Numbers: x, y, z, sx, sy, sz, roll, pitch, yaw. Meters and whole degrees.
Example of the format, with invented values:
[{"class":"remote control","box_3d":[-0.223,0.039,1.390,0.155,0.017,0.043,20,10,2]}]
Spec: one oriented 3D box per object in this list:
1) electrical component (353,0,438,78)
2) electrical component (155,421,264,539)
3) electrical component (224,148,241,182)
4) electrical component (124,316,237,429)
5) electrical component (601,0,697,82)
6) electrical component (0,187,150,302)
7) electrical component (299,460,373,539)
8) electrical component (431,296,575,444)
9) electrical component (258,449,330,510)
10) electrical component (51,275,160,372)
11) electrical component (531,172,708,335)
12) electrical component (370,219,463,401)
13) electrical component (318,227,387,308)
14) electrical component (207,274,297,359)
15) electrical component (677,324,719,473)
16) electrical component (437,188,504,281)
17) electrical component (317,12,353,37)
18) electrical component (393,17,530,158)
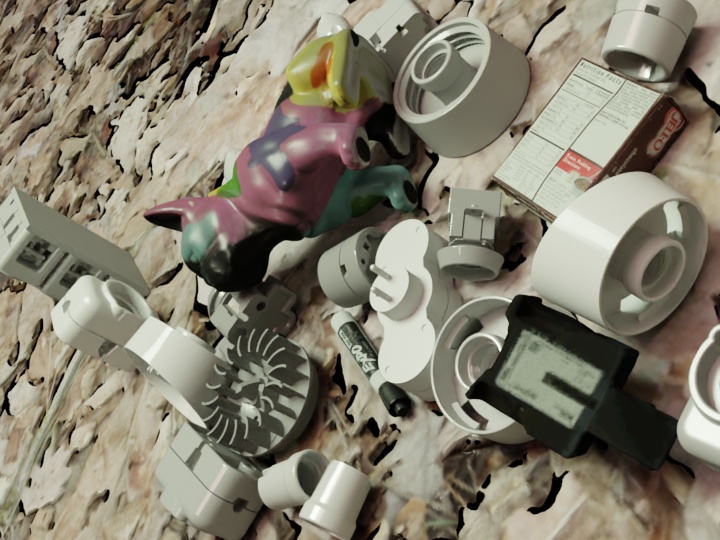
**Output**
[{"class":"electrical component","box_3d":[0.026,-0.197,0.959,0.089,0.050,0.055,-44,40,16]},{"class":"electrical component","box_3d":[-0.120,0.171,0.859,0.095,0.054,0.059,30,88,52]},{"class":"electrical component","box_3d":[-0.113,-0.097,1.049,0.040,0.040,0.078,-49,39,10]},{"class":"electrical component","box_3d":[-0.157,0.086,0.927,0.099,0.099,0.064,19,73,51]},{"class":"electrical component","box_3d":[0.199,-0.162,0.746,0.055,0.055,0.047,14,79,51]},{"class":"electrical component","box_3d":[-0.302,-0.007,1.102,0.061,0.150,0.089,-50,38,7]},{"class":"electrical component","box_3d":[-0.016,0.163,0.764,0.040,0.040,0.046,7,64,49]},{"class":"electrical component","box_3d":[0.097,0.064,0.709,0.099,0.064,0.099,-14,68,41]},{"class":"electrical component","box_3d":[-0.049,0.158,0.803,0.046,0.040,0.040,-26,48,41]},{"class":"electrical component","box_3d":[-0.241,0.049,1.041,0.059,0.095,0.053,-47,39,13]},{"class":"electrical component","box_3d":[0.159,-0.011,0.651,0.099,0.099,0.064,-55,44,3]},{"class":"electrical component","box_3d":[0.033,0.021,0.782,0.052,0.074,0.138,-28,46,32]},{"class":"electrical component","box_3d":[0.000,0.000,0.849,0.047,0.055,0.055,-24,48,40]},{"class":"electrical component","box_3d":[-0.096,0.037,0.925,0.078,0.058,0.057,-55,40,3]},{"class":"electrical component","box_3d":[0.213,0.064,0.568,0.054,0.059,0.095,21,81,51]},{"class":"electrical component","box_3d":[0.081,-0.024,0.777,0.048,0.066,0.055,5,73,7]},{"class":"electrical component","box_3d":[-0.026,-0.235,1.056,0.035,0.035,0.061,-43,38,17]},{"class":"electrical component","box_3d":[0.075,-0.152,0.866,0.108,0.060,0.108,-27,47,33]}]
